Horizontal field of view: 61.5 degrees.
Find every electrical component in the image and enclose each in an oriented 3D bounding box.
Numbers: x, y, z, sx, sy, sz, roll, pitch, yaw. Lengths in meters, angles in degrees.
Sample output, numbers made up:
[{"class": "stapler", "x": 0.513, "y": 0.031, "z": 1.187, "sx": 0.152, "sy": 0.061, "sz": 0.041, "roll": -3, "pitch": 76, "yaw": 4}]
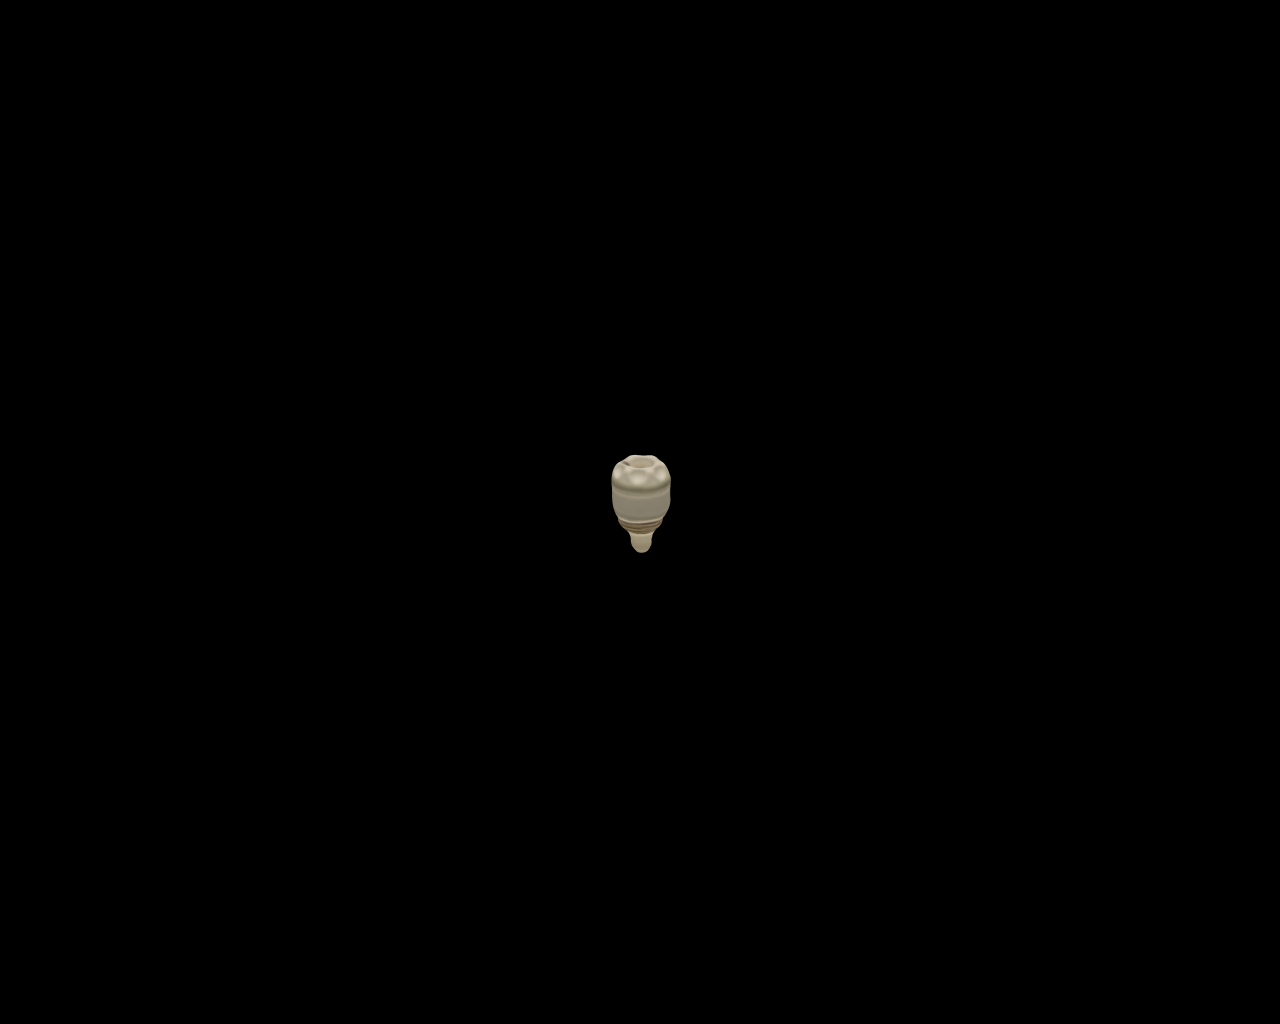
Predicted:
[{"class": "electrical component", "x": 0.001, "y": -0.003, "z": 0.650, "sx": 0.035, "sy": 0.061, "sz": 0.035, "roll": 0, "pitch": 26, "yaw": 0}]
